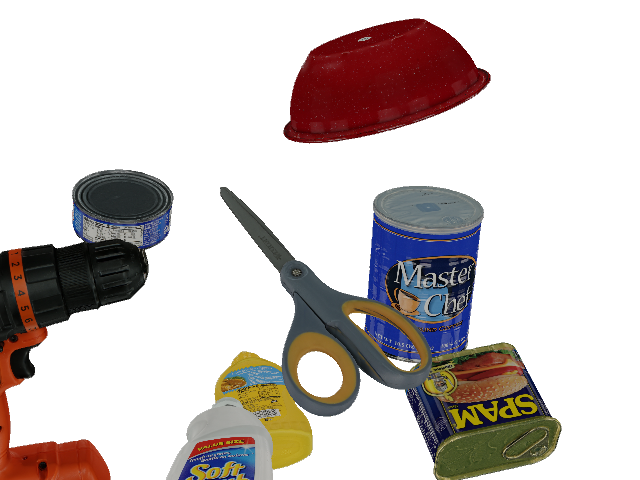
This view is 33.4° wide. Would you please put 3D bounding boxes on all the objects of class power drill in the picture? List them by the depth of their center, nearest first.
[{"bbox_3d":[-0.192,0.093,0.698,0.184,0.188,0.057,-11,26,-8],"label":"power drill"}]

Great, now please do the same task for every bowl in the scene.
[{"bbox_3d":[0.042,-0.127,0.801,0.162,0.055,0.162,-16,18,5],"label":"bowl"}]

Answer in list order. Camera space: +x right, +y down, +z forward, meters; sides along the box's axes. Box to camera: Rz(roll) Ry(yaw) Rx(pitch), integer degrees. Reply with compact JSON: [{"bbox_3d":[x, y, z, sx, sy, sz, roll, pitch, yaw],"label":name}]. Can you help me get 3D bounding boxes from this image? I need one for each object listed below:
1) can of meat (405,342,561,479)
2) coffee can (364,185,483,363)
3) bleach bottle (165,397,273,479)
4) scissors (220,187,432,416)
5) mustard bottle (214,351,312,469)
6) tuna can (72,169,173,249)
[{"bbox_3d":[0.125,0.133,0.844,0.102,0.057,0.084,-10,44,-11],"label":"can of meat"},{"bbox_3d":[0.097,0.031,1.017,0.103,0.140,0.103,2,24,-1],"label":"coffee can"},{"bbox_3d":[-0.089,0.208,0.866,0.102,0.068,0.251,-1,25,-1],"label":"bleach bottle"},{"bbox_3d":[-0.023,0.038,0.660,0.202,0.016,0.096,33,55,27],"label":"scissors"},{"bbox_3d":[-0.075,0.190,1.261,0.096,0.058,0.192,-9,29,-10],"label":"mustard bottle"},{"bbox_3d":[-0.171,-0.026,0.923,0.086,0.034,0.086,7,32,-4],"label":"tuna can"}]
